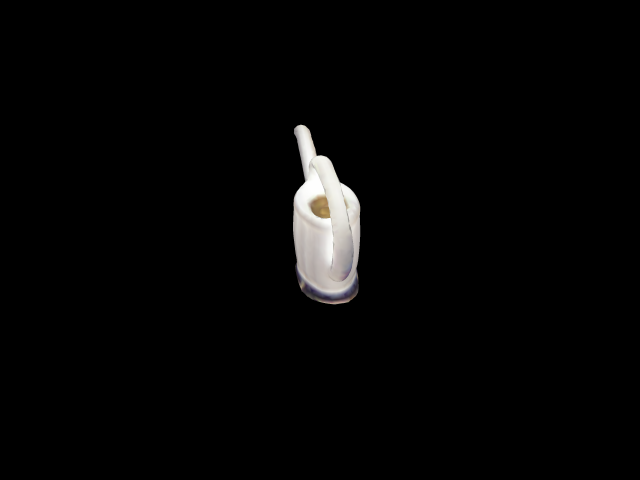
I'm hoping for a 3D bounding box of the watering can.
[{"bbox_3d":[0.003,-0.043,0.850,0.104,0.219,0.355,-6,33,-9],"label":"watering can"}]
